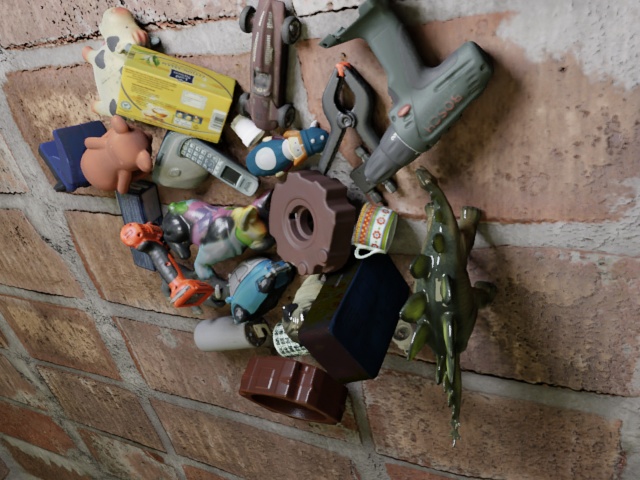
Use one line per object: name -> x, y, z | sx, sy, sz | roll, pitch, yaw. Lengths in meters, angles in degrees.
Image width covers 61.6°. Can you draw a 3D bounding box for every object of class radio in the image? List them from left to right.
radio -> 0.065, 0.116, 0.891 | 0.073, 0.229, 0.131 | -20, 116, 39

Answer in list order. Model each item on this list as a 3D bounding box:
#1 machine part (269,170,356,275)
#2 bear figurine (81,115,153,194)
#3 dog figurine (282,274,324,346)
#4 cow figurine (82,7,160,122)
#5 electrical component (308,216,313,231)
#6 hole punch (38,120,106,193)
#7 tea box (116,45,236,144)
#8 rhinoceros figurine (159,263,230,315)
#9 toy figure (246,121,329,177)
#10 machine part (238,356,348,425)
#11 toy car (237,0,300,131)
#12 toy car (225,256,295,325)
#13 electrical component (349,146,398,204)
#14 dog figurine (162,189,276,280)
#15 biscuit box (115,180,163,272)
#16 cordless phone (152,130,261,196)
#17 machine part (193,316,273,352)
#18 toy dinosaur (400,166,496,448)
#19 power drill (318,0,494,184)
machine part -> -0.018, -0.030, 0.895 | 0.180, 0.056, 0.179 | 12, 106, 47
bear figurine -> -0.355, -0.164, 0.985 | 0.196, 0.132, 0.120 | -23, 109, 42
dog figurine -> -0.007, 0.145, 0.978 | 0.121, 0.190, 0.172 | 6, 127, 27
cow figurine -> -0.336, -0.294, 0.917 | 0.127, 0.085, 0.194 | 25, 130, 20
electrical component -> -0.003, -0.003, 0.965 | 0.102, 0.045, 0.078 | -9, 119, 35
hole punch -> -0.470, -0.168, 1.062 | 0.092, 0.142, 0.115 | -30, 93, 37
tea box -> -0.232, -0.232, 0.867 | 0.169, 0.068, 0.098 | 16, 135, -17
rhinoceros figurine -> -0.264, 0.098, 1.180 | 0.191, 0.073, 0.112 | 14, 118, 23
toy figure -> -0.053, -0.144, 0.882 | 0.155, 0.058, 0.064 | -15, 128, 36
machine part -> -0.057, 0.325, 1.165 | 0.201, 0.087, 0.201 | -6, 143, 37
toy car -> -0.082, -0.259, 0.818 | 0.089, 0.053, 0.201 | 24, 133, 18
toy car -> -0.131, 0.088, 1.071 | 0.103, 0.109, 0.161 | 46, 126, 17
electrical component -> 0.079, -0.105, 0.858 | 0.094, 0.021, 0.063 | 48, 133, -10
dog figurine -> -0.179, -0.036, 1.005 | 0.191, 0.108, 0.219 | 47, 129, -4
biscuit box -> -0.376, -0.029, 1.153 | 0.063, 0.059, 0.202 | 15, 129, 18
cordless phone -> -0.199, -0.122, 0.969 | 0.184, 0.089, 0.146 | 35, 133, -3
machine part -> -0.204, 0.210, 1.218 | 0.243, 0.079, 0.079 | -14, 115, 37
toy dinosaur -> 0.194, 0.110, 0.831 | 0.105, 0.198, 0.470 | 1, 121, 33
power drill -> 0.092, -0.206, 0.715 | 0.232, 0.086, 0.207 | -36, 97, 31
